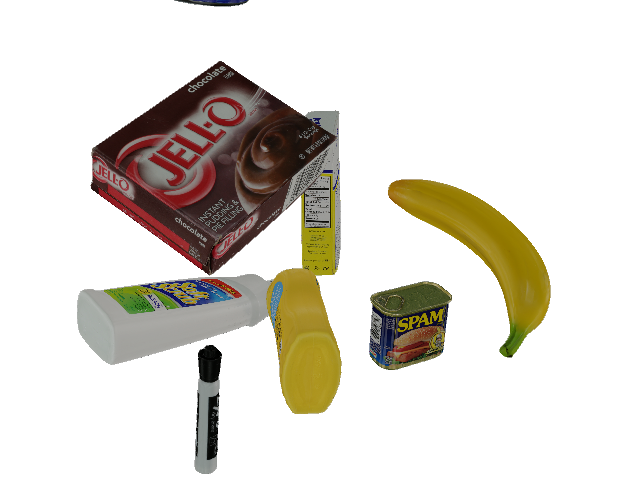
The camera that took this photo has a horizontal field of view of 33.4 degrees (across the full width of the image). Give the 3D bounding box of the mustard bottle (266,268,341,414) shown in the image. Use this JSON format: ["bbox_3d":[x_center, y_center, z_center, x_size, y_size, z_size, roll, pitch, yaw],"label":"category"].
[{"bbox_3d":[-0.022,0.083,1.078,0.058,0.096,0.191,-3,28,-8],"label":"mustard bottle"}]

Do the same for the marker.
[{"bbox_3d":[-0.092,0.137,0.867,0.020,0.121,0.020,4,28,-2],"label":"marker"}]

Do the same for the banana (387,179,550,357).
[{"bbox_3d":[0.125,0.004,0.836,0.069,0.037,0.198,-17,46,-16],"label":"banana"}]

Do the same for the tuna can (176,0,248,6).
[{"bbox_3d":[-0.094,-0.209,0.829,0.086,0.034,0.086,8,24,-4],"label":"tuna can"}]

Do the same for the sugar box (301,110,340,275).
[{"bbox_3d":[0.000,-0.056,1.257,0.048,0.176,0.093,-1,24,5],"label":"sugar box"}]

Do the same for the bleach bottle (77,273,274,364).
[{"bbox_3d":[-0.157,0.080,1.284,0.250,0.068,0.103,-12,31,-34],"label":"bleach bottle"}]

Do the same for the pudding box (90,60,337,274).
[{"bbox_3d":[-0.060,-0.044,0.605,0.090,0.039,0.113,35,49,14],"label":"pudding box"}]

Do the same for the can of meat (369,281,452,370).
[{"bbox_3d":[0.111,0.107,1.339,0.101,0.084,0.058,-12,30,-27],"label":"can of meat"}]
